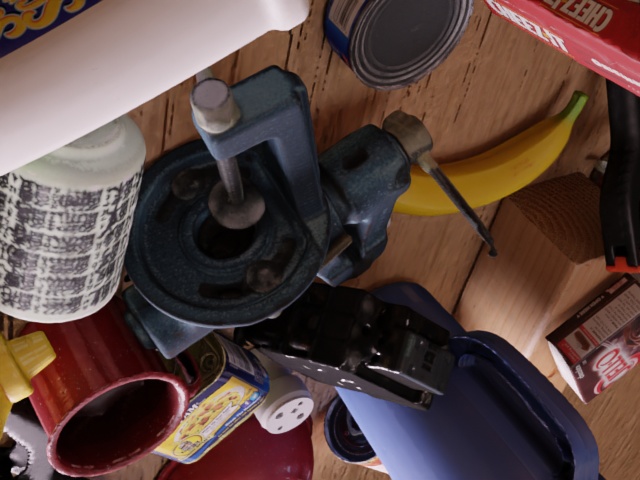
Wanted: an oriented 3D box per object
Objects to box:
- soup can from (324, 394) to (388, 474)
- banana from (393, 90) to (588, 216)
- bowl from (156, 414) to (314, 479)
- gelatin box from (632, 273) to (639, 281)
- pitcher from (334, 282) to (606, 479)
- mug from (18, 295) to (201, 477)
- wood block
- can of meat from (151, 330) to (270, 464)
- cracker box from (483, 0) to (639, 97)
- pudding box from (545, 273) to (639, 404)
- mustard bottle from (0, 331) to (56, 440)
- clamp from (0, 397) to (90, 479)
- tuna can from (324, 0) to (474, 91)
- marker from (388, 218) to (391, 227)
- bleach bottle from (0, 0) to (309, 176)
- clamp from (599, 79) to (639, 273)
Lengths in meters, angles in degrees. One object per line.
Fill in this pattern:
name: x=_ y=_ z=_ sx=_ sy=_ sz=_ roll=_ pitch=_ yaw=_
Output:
soup can: x=0.057 y=0.175 z=0.965 sx=0.068 sy=0.068 sz=0.102 roll=-44 pitch=147 yaw=9
banana: x=0.110 y=-0.053 z=0.776 sx=0.197 sy=0.037 sz=0.069 roll=-23 pitch=127 yaw=-23
bowl: x=-0.063 y=0.214 z=0.913 sx=0.162 sy=0.055 sz=0.162 roll=-25 pitch=144 yaw=-20
gelatin box: x=0.286 y=0.010 z=0.960 sx=0.073 sy=0.089 sz=0.030 roll=4 pitch=131 yaw=-45
pitcher: x=0.106 y=0.140 z=0.810 sx=0.149 sy=0.243 sz=0.144 roll=-42 pitch=146 yaw=5
mug: x=-0.131 y=0.085 z=0.674 sx=0.117 sy=0.082 sz=0.093 roll=-8 pitch=136 yaw=-36
wood block: x=0.186 y=0.054 z=0.921 sx=0.090 sy=0.090 sz=0.206 roll=-16 pitch=140 yaw=-31
can of meat: x=-0.094 y=0.110 z=0.761 sx=0.102 sy=0.057 sz=0.083 roll=-40 pitch=148 yaw=5
cracker box: x=0.205 y=-0.184 z=0.562 sx=0.214 sy=0.164 sz=0.072 roll=-52 pitch=145 yaw=3
pudding box: x=0.239 y=0.084 z=0.887 sx=0.090 sy=0.039 sz=0.113 roll=-39 pitch=147 yaw=1
mustard bottle: x=-0.235 y=0.104 z=0.587 sx=0.191 sy=0.096 sz=0.058 roll=-29 pitch=145 yaw=-13
clamp: x=-0.210 y=0.165 z=0.736 sx=0.164 sy=0.036 sz=0.210 roll=-16 pitch=140 yaw=-30
tuna can: x=0.046 y=-0.132 z=0.622 sx=0.086 sy=0.034 sz=0.086 roll=-24 pitch=144 yaw=-19
marker: x=-0.005 y=0.001 z=0.746 sx=0.121 sy=0.020 sz=0.020 roll=-20 pitch=142 yaw=-25
bleach bottle: x=-0.135 y=-0.072 z=0.465 sx=0.250 sy=0.103 sz=0.068 roll=-35 pitch=141 yaw=-6
clamp: x=0.248 y=-0.059 z=0.824 sx=0.120 sy=0.039 sz=0.171 roll=4 pitch=91 yaw=-46
